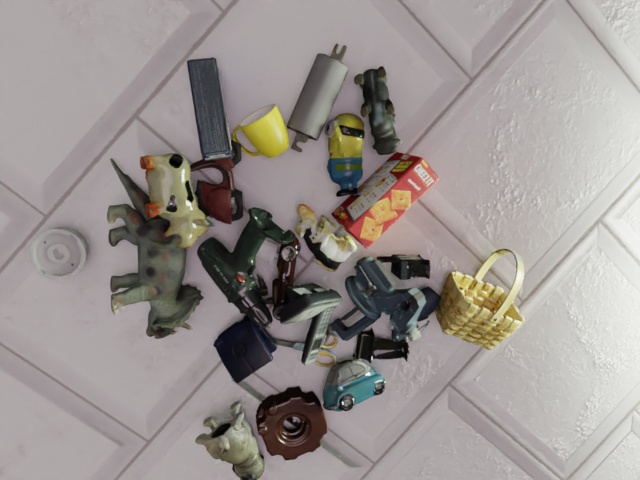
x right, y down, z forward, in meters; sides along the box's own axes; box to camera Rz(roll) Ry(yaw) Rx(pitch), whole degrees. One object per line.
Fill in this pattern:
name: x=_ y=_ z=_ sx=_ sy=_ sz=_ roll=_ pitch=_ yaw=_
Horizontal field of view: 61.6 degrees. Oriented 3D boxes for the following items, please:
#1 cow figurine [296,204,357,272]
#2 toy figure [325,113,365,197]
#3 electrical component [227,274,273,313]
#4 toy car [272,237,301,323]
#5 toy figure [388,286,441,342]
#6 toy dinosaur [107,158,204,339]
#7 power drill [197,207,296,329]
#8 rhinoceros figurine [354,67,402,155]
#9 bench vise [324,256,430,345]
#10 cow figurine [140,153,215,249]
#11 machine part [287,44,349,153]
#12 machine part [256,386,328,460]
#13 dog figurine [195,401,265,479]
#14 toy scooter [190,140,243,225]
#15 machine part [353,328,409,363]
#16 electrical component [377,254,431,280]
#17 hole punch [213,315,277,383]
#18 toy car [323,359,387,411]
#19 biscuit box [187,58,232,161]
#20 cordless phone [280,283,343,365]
cow figurine: x=-0.004 y=-0.005 z=1.223 sx=0.167 sy=0.068 sz=0.098 roll=39 pitch=99 yaw=-15
toy figure: x=0.058 y=-0.188 z=1.189 sx=0.089 sy=0.082 sz=0.180 roll=-10 pitch=97 yaw=-27
electrical component: x=-0.163 y=0.124 z=1.232 sx=0.102 sy=0.045 sz=0.078 roll=-16 pitch=133 yaw=-4
toy car: x=-0.080 y=0.089 z=1.214 sx=0.053 sy=0.089 sz=0.202 roll=9 pitch=102 yaw=-1
toy figure: x=0.229 y=0.183 z=1.307 sx=0.064 sy=0.057 sz=0.154 roll=44 pitch=97 yaw=25
toy dinosaur: x=-0.350 y=0.032 z=1.145 sx=0.192 sy=0.131 sz=0.404 roll=-1 pitch=97 yaw=-23
power drill: x=-0.140 y=0.050 z=1.145 sx=0.232 sy=0.086 sz=0.207 roll=42 pitch=118 yaw=9
rhinoceros figurine: x=0.127 y=-0.280 z=1.172 sx=0.073 sy=0.112 sz=0.190 roll=-13 pitch=92 yaw=9
bench vise: x=0.118 y=0.166 z=1.243 sx=0.240 sy=0.129 sz=0.223 roll=-40 pitch=89 yaw=23
cow figurine: x=-0.288 y=-0.078 z=1.088 sx=0.127 sy=0.085 sz=0.194 roll=-9 pitch=95 yaw=-23
machine part: x=-0.006 y=-0.305 z=1.154 sx=0.079 sy=0.079 sz=0.243 roll=22 pitch=98 yaw=-14
machine part: x=-0.067 y=0.448 z=1.309 sx=0.179 sy=0.056 sz=0.179 roll=-2 pitch=103 yaw=-11
dog figurine: x=-0.186 y=0.498 z=1.243 sx=0.121 sy=0.172 sz=0.190 roll=-27 pitch=98 yaw=7
toy scooter: x=-0.233 y=-0.122 z=1.151 sx=0.135 sy=0.075 sz=0.183 roll=-3 pitch=99 yaw=-9
machine part: x=0.154 y=0.263 z=1.321 sx=0.139 sy=0.039 sz=0.084 roll=9 pitch=95 yaw=-10
electrical component: x=0.194 y=0.063 z=1.268 sx=0.119 sy=0.075 sz=0.047 roll=-2 pitch=101 yaw=-14
hole punch: x=-0.171 y=0.247 z=1.226 sx=0.142 sy=0.092 sz=0.115 roll=-35 pitch=102 yaw=12
toy car: x=0.073 y=0.340 z=1.291 sx=0.162 sy=0.109 sz=0.103 roll=-22 pitch=88 yaw=-14
biscuit box: x=-0.225 y=-0.267 z=1.098 sx=0.063 sy=0.059 sz=0.202 roll=-9 pitch=84 yaw=-9
cordless phone: x=-0.032 y=0.193 z=1.179 sx=0.146 sy=0.089 sz=0.184 roll=-1 pitch=108 yaw=-56
